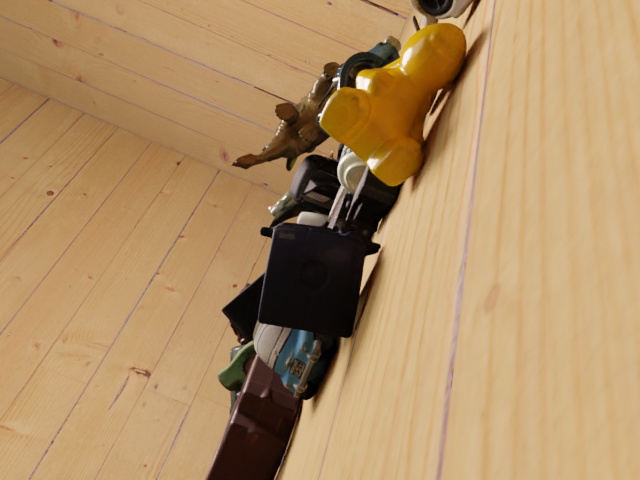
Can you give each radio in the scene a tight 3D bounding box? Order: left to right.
[{"bbox_3d":[-0.057,0.071,0.930,0.229,0.073,0.131,-39,-3,-9],"label":"radio"}]

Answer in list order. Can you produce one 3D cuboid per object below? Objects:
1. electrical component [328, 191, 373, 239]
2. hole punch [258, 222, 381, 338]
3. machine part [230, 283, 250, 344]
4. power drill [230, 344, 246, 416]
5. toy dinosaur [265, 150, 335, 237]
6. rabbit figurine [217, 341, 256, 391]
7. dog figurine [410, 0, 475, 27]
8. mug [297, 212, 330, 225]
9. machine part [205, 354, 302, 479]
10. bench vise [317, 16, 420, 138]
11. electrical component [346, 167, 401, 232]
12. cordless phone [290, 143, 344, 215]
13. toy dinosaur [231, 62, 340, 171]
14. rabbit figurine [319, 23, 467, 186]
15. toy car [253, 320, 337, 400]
[{"bbox_3d":[0.039,-0.005,0.799,0.134,0.058,0.114,-70,2,-53],"label":"electrical component"},{"bbox_3d":[-0.008,0.045,0.605,0.092,0.142,0.115,-72,-9,-76],"label":"hole punch"},{"bbox_3d":[-0.115,0.173,1.214,0.056,0.179,0.179,-102,34,-80],"label":"machine part"},{"bbox_3d":[-0.148,0.335,1.115,0.207,0.086,0.232,67,-163,-79],"label":"power drill"},{"bbox_3d":[-0.006,-0.099,1.209,0.192,0.131,0.405,-46,6,15],"label":"toy dinosaur"},{"bbox_3d":[-0.096,0.227,0.997,0.159,0.121,0.170,-64,-13,-9],"label":"rabbit figurine"},{"bbox_3d":[0.192,-0.387,0.702,0.190,0.121,0.172,-52,-5,-38],"label":"dog figurine"},{"bbox_3d":[-0.002,-0.003,1.050,0.081,0.107,0.109,-74,8,-80],"label":"mug"},{"bbox_3d":[-0.097,0.284,0.791,0.201,0.087,0.201,-77,9,-77],"label":"machine part"},{"bbox_3d":[0.104,-0.253,0.837,0.223,0.128,0.241,-42,21,-27],"label":"bench vise"},{"bbox_3d":[0.078,-0.073,0.688,0.119,0.048,0.075,114,177,-53],"label":"electrical component"},{"bbox_3d":[0.026,-0.145,1.059,0.089,0.146,0.184,-32,45,53],"label":"cordless phone"},{"bbox_3d":[0.003,-0.246,1.038,0.471,0.105,0.198,-39,3,-32],"label":"toy dinosaur"},{"bbox_3d":[0.101,-0.164,0.613,0.173,0.122,0.162,-51,-1,23],"label":"rabbit figurine"},{"bbox_3d":[-0.036,0.128,0.698,0.162,0.103,0.109,-69,1,-73],"label":"toy car"}]
